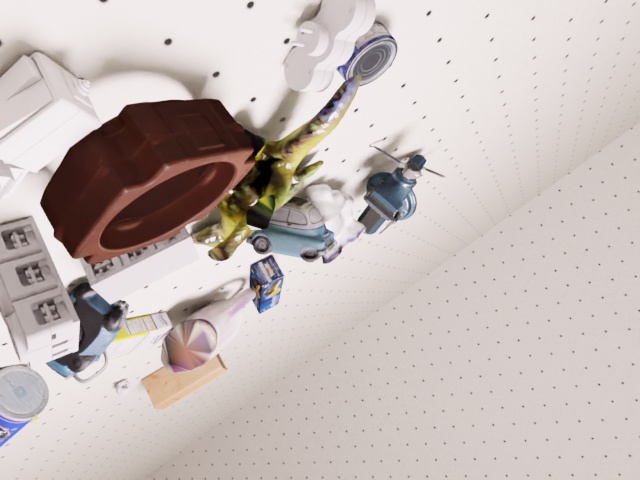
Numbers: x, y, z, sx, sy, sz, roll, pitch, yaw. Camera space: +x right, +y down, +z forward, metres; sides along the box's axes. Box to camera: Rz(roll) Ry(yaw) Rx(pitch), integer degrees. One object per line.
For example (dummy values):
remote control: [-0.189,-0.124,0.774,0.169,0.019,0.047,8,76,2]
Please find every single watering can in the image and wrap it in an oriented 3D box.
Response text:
watering can: [-0.282,0.233,1.181,0.344,0.104,0.226,-42,178,20]

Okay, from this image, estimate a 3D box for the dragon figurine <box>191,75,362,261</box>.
dragon figurine: [-0.066,-0.098,0.791,0.406,0.122,0.245,-37,-179,19]

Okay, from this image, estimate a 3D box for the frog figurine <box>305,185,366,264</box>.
frog figurine: [0.003,-0.052,1.031,0.137,0.125,0.156,-28,126,12]
